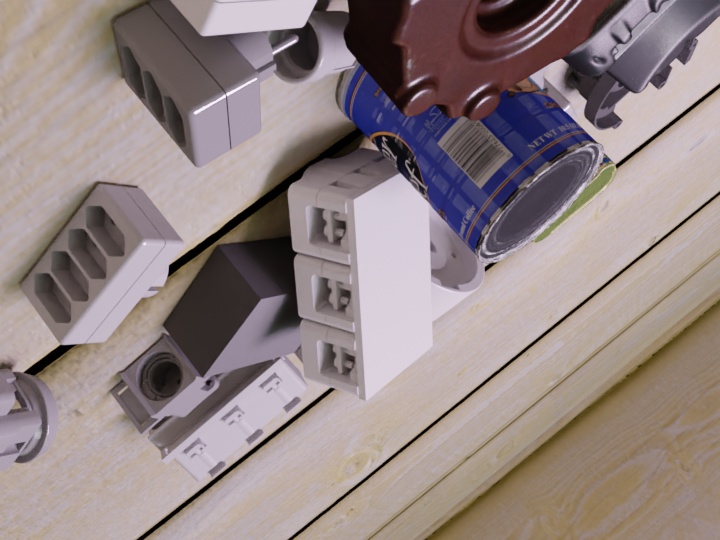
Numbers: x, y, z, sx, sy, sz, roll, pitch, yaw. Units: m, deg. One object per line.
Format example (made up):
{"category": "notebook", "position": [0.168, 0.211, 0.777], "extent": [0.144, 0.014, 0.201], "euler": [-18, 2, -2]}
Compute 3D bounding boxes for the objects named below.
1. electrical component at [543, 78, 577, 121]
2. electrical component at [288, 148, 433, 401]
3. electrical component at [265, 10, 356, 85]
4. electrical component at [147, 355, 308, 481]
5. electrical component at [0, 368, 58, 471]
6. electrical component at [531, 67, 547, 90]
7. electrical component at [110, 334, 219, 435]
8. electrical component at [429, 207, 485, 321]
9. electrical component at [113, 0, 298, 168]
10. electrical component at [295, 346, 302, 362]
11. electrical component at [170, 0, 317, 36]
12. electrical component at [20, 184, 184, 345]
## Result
{"category": "electrical component", "position": [0.128, -0.124, 0.854], "extent": [0.066, 0.047, 0.077], "euler": [-44, 160, 8]}
{"category": "electrical component", "position": [0.000, 0.000, 0.753], "extent": [0.089, 0.062, 0.150], "euler": [-34, 129, -46]}
{"category": "electrical component", "position": [-0.024, -0.124, 0.590], "extent": [0.046, 0.040, 0.040], "euler": [-24, 155, -54]}
{"category": "electrical component", "position": [-0.107, 0.109, 0.877], "extent": [0.121, 0.063, 0.078], "euler": [-41, -159, 0]}
{"category": "electrical component", "position": [-0.224, 0.093, 0.657], "extent": [0.078, 0.058, 0.057], "euler": [-50, 156, 24]}
{"category": "electrical component", "position": [0.092, -0.131, 0.769], "extent": [0.056, 0.050, 0.089], "euler": [-28, 157, -31]}
{"category": "electrical component", "position": [-0.141, 0.083, 0.812], "extent": [0.081, 0.042, 0.064], "euler": [-41, 164, 2]}
{"category": "electrical component", "position": [0.039, -0.007, 0.859], "extent": [0.108, 0.108, 0.060], "euler": [-14, 153, -52]}
{"category": "electrical component", "position": [-0.066, -0.101, 0.517], "extent": [0.077, 0.065, 0.047], "euler": [-34, 159, -19]}
{"category": "electrical component", "position": [-0.015, 0.037, 0.915], "extent": [0.062, 0.061, 0.096], "euler": [-16, 149, -49]}
{"category": "electrical component", "position": [-0.046, -0.150, 0.478], "extent": [0.066, 0.047, 0.076], "euler": [-19, 151, -46]}
{"category": "electrical component", "position": [-0.138, -0.002, 0.626], "extent": [0.083, 0.047, 0.076], "euler": [-48, 159, 19]}
